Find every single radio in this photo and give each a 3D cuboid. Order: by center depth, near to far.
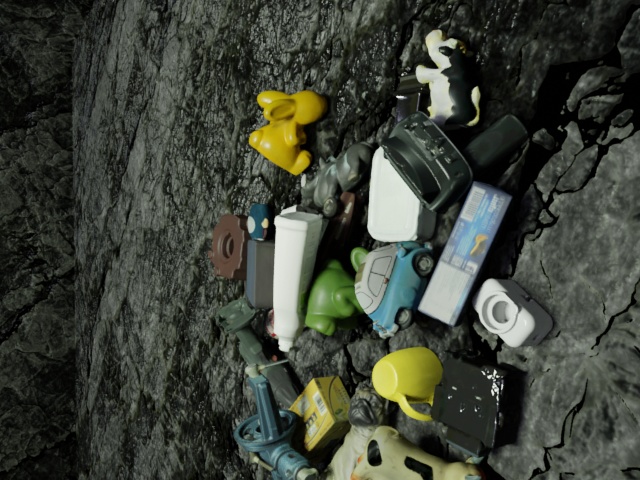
[{"bbox_3d":[-0.112,0.065,1.122,0.230,0.073,0.131,-178,90,-77],"label":"radio"}]

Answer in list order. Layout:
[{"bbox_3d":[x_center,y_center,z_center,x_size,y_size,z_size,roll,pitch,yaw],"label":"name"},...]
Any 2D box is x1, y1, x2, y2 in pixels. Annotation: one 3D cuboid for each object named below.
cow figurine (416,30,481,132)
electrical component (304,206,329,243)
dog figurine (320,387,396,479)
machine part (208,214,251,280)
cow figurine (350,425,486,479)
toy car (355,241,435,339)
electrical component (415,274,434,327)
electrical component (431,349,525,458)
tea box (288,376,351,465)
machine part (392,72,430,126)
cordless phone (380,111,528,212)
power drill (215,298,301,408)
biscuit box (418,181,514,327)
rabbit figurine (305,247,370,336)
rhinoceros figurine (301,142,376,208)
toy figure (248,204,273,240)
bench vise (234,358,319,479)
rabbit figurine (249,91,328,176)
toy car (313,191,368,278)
[{"bbox_3d":[0.206,-0.254,0.844,0.098,0.068,0.167,-1,88,46],"label":"cow figurine"},{"bbox_3d":[-0.002,-0.003,1.071,0.048,0.075,0.119,23,106,49],"label":"electrical component"},{"bbox_3d":[0.062,0.362,0.938,0.172,0.121,0.190,-25,52,44],"label":"dog figurine"},{"bbox_3d":[-0.216,0.017,1.351,0.179,0.056,0.179,-10,77,49],"label":"machine part"},{"bbox_3d":[0.155,0.342,0.782,0.195,0.085,0.127,29,110,16],"label":"cow figurine"},{"bbox_3d":[0.106,0.066,0.838,0.109,0.103,0.161,125,169,-75],"label":"toy car"},{"bbox_3d":[0.181,0.092,0.848,0.102,0.045,0.078,-42,56,40],"label":"electrical component"},{"bbox_3d":[0.223,0.234,0.768,0.115,0.058,0.134,8,91,54],"label":"electrical component"},{"bbox_3d":[-0.008,0.350,1.032,0.169,0.068,0.098,-57,46,32],"label":"tea box"},{"bbox_3d":[0.158,-0.224,0.927,0.084,0.039,0.138,14,94,46],"label":"machine part"},{"bbox_3d":[0.195,-0.145,0.793,0.184,0.088,0.147,-37,68,9],"label":"cordless phone"},{"bbox_3d":[-0.127,0.232,1.130,0.086,0.207,0.232,-39,31,-12],"label":"power drill"},{"bbox_3d":[0.211,0.021,0.769,0.059,0.062,0.202,25,93,23],"label":"biscuit box"},{"bbox_3d":[0.079,0.097,0.949,0.170,0.121,0.159,6,83,34],"label":"rabbit figurine"},{"bbox_3d":[0.032,-0.121,1.042,0.190,0.073,0.112,-31,63,45],"label":"rhinoceros figurine"},{"bbox_3d":[-0.141,-0.006,1.261,0.064,0.058,0.154,101,169,-85],"label":"toy figure"},{"bbox_3d":[-0.087,0.342,0.966,0.224,0.129,0.240,-169,66,-70],"label":"bench vise"},{"bbox_3d":[-0.065,-0.251,1.142,0.173,0.162,0.122,-44,38,17],"label":"rabbit figurine"},{"bbox_3d":[0.029,0.006,1.012,0.202,0.089,0.053,-67,26,20],"label":"toy car"}]
